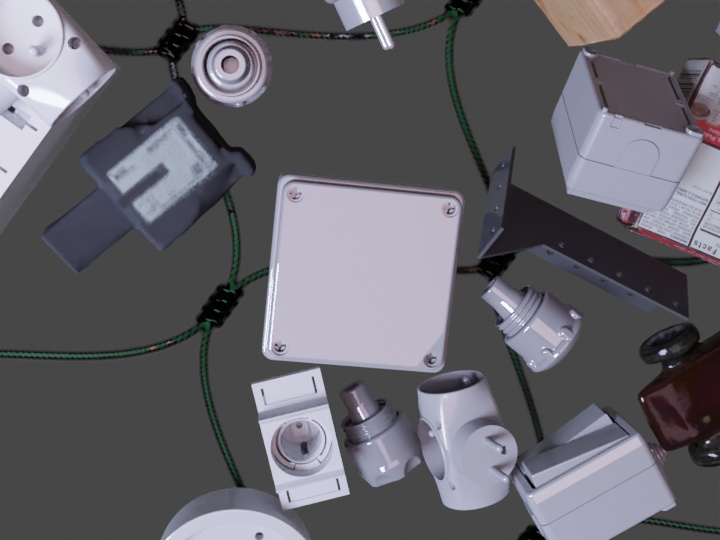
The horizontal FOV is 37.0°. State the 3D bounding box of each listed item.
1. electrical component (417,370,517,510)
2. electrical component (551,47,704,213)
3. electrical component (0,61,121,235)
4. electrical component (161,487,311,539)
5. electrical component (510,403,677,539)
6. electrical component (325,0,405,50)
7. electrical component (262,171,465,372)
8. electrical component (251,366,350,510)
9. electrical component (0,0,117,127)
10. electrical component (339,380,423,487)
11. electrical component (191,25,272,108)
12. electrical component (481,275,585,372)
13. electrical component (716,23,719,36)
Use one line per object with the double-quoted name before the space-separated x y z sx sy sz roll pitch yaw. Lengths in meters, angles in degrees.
"electrical component" 0.070 0.108 0.657 0.044 0.079 0.077 -16 101 -16
"electrical component" 0.152 -0.083 0.632 0.062 0.096 0.061 13 126 -8
"electrical component" -0.215 -0.054 0.585 0.060 0.105 0.186 36 94 -10
"electrical component" -0.077 0.187 0.664 0.108 0.060 0.108 -1 100 -6
"electrical component" 0.148 0.127 0.677 0.096 0.061 0.061 -29 101 0
"electrical component" 0.000 -0.160 0.604 0.043 0.077 0.079 -26 101 -1
"electrical component" 0.000 0.000 0.642 0.109 0.056 0.108 5 99 -7
"electrical component" -0.036 0.098 0.652 0.042 0.064 0.081 -13 100 -2
"electrical component" -0.170 -0.098 0.505 0.079 0.044 0.077 -42 101 2
"electrical component" 0.009 0.099 0.667 0.043 0.043 0.062 -28 100 -1
"electrical component" -0.073 -0.116 0.611 0.048 0.062 0.048 -1 100 -6
"electrical component" 0.104 0.029 0.665 0.062 0.048 0.048 39 94 -4
"electrical component" 0.266 -0.153 0.641 0.096 0.061 0.061 28 96 -10
